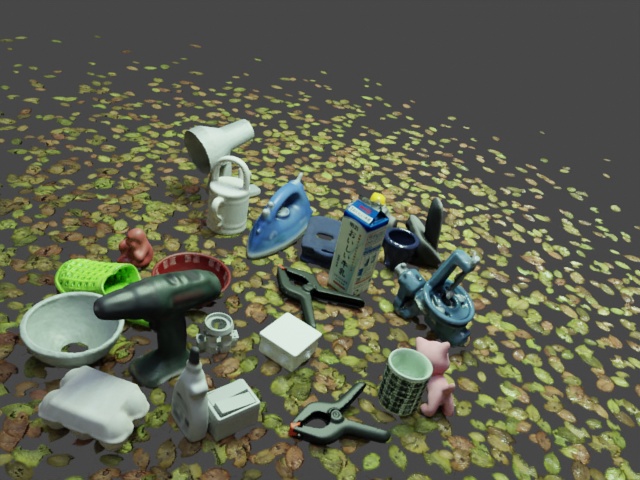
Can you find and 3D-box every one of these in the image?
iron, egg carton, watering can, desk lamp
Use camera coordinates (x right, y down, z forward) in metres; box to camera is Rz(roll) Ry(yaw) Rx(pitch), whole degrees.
[{"bbox_3d":[-0.103,-0.066,1.415,0.118,0.141,0.259,21,33,14],"label":"iron"},{"bbox_3d":[-0.349,0.261,0.892,0.150,0.069,0.107,17,33,7],"label":"egg carton"},{"bbox_3d":[-0.222,-0.122,1.412,0.101,0.194,0.172,6,33,-9],"label":"watering can"},{"bbox_3d":[-0.256,-0.212,1.522,0.204,0.213,0.117,-20,44,-40],"label":"desk lamp"}]

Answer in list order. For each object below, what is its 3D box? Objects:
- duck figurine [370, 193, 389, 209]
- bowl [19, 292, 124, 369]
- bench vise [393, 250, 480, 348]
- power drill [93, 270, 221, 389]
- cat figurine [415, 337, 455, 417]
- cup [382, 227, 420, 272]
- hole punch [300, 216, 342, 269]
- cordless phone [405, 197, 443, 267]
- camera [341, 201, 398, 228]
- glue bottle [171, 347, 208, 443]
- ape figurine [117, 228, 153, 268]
[{"bbox_3d":[0.153,-0.092,1.595,0.078,0.086,0.104,-12,39,-33],"label":"duck figurine"},{"bbox_3d":[-0.430,0.169,1.003,0.167,0.075,0.167,9,32,-5],"label":"bowl"},{"bbox_3d":[0.242,0.099,1.204,0.207,0.220,0.122,25,34,19],"label":"bench vise"},{"bbox_3d":[-0.271,0.145,0.969,0.075,0.208,0.230,32,37,29],"label":"power drill"},{"bbox_3d":[0.216,0.245,1.066,0.067,0.118,0.127,1,34,-17],"label":"cat figurine"},{"bbox_3d":[0.178,0.027,1.411,0.117,0.095,0.092,14,32,2],"label":"cup"},{"bbox_3d":[0.013,0.005,1.392,0.108,0.091,0.101,14,32,3],"label":"hole punch"},{"bbox_3d":[0.276,-0.040,1.463,0.094,0.185,0.147,4,33,-13],"label":"cordless phone"},{"bbox_3d":[0.117,-0.038,1.485,0.143,0.101,0.137,22,34,16],"label":"camera"},{"bbox_3d":[-0.199,0.232,0.891,0.037,0.173,0.078,-15,41,-36],"label":"glue bottle"},{"bbox_3d":[-0.398,0.014,1.237,0.076,0.092,0.077,-7,37,-28],"label":"ape figurine"}]
